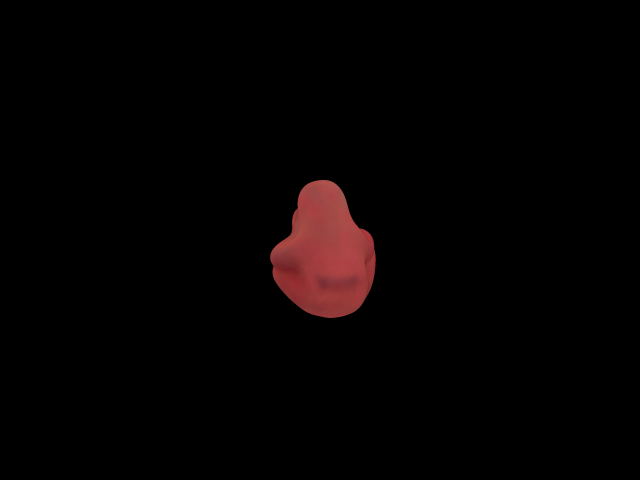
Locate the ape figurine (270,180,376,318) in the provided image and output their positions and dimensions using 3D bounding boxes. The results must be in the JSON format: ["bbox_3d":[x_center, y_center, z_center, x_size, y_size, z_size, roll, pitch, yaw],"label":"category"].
[{"bbox_3d":[0.004,0.001,0.400,0.078,0.092,0.076,-3,26,-6],"label":"ape figurine"}]
